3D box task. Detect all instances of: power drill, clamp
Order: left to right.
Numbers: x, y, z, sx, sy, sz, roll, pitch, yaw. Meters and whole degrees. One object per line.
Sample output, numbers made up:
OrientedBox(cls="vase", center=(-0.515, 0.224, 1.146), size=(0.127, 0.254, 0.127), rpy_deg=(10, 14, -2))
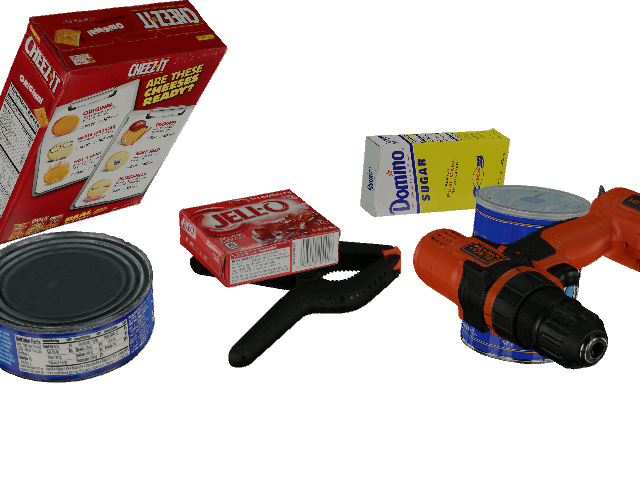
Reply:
OrientedBox(cls="clamp", center=(-0.016, 0.051, 1.054), size=(0.210, 0.036, 0.164), rpy_deg=(-10, 40, -8))
OrientedBox(cls="power drill", center=(0.186, 0.021, 0.763), size=(0.187, 0.057, 0.185), rpy_deg=(-14, 28, -26))

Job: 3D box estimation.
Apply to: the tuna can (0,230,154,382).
OrientedBox(cls="tuna can", center=(-0.125, 0.031, 0.525), size=(0.086, 0.034, 0.086), rpy_deg=(1, 32, -1))

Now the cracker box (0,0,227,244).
OrientedBox(cls="cracker box", center=(-0.198, -0.103, 0.920), size=(0.163, 0.072, 0.214), rpy_deg=(-20, -25, -45))

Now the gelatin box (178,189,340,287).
OrientedBox(cls="gelatin box", center=(-0.042, -0.004, 0.727), size=(0.089, 0.030, 0.073), rpy_deg=(-11, 30, -28))

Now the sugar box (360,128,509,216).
OrientedBox(cls="sugar box", center=(0.139, -0.082, 1.295), size=(0.176, 0.093, 0.048), rpy_deg=(-7, 25, -22))

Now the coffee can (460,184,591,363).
OrientedBox(cls="coffee can", center=(0.186, 0.029, 0.977), size=(0.103, 0.140, 0.103), rpy_deg=(4, 16, -1))
